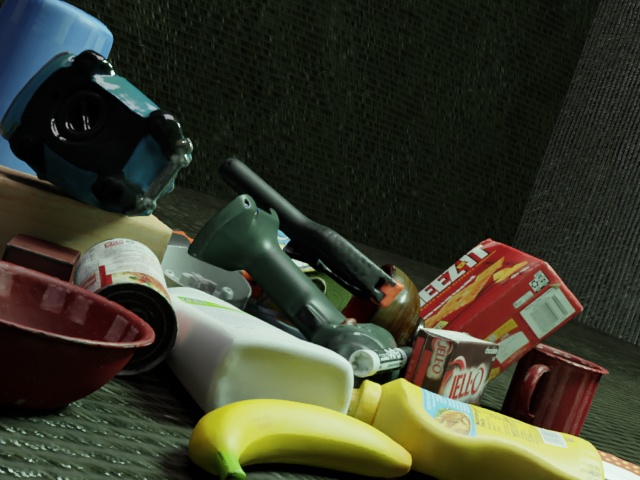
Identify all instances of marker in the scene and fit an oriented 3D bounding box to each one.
[{"bbox_3d":[0.049,0.090,0.797,0.020,0.020,0.121,21,3,20],"label":"marker"}]

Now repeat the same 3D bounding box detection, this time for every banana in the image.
[{"bbox_3d":[-0.018,0.123,0.632,0.070,0.037,0.197,43,17,30],"label":"banana"}]

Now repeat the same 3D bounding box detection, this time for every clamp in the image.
[{"bbox_3d":[-0.007,0.001,1.022,0.210,0.036,0.164,32,-13,45],"label":"clamp"}]

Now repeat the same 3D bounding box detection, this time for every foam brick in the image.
[{"bbox_3d":[-0.219,0.030,0.821,0.053,0.051,0.078,18,4,-9],"label":"foam brick"}]

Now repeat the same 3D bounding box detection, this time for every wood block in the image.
[{"bbox_3d":[-0.244,-0.005,0.902,0.205,0.090,0.091,18,4,-26],"label":"wood block"}]

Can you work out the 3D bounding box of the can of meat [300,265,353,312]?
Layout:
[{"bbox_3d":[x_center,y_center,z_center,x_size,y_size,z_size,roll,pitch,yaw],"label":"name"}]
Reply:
[{"bbox_3d":[0.009,0.054,1.153,0.102,0.057,0.084,-8,6,-6],"label":"can of meat"}]

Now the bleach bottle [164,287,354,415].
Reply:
[{"bbox_3d":[-0.070,0.079,0.792,0.102,0.068,0.251,18,1,-23],"label":"bleach bottle"}]

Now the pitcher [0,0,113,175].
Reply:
[{"bbox_3d":[-0.283,-0.107,1.028,0.145,0.243,0.149,21,-3,44],"label":"pitcher"}]

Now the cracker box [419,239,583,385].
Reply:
[{"bbox_3d":[0.160,0.080,1.122,0.072,0.164,0.214,52,-1,-9],"label":"cracker box"}]

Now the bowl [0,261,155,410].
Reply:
[{"bbox_3d":[-0.179,0.055,0.611,0.162,0.055,0.162,19,4,-1],"label":"bowl"}]

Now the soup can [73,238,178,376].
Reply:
[{"bbox_3d":[-0.140,0.044,0.755,0.068,0.068,0.102,18,13,-19],"label":"soup can"}]

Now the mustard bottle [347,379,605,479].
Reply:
[{"bbox_3d":[0.095,0.141,0.744,0.191,0.058,0.096,20,10,-1],"label":"mustard bottle"}]

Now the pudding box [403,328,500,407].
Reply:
[{"bbox_3d":[0.099,0.118,0.852,0.039,0.090,0.113,20,3,25],"label":"pudding box"}]

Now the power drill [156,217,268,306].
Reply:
[{"bbox_3d":[-0.144,-0.002,1.137,0.187,0.057,0.184,9,35,-29],"label":"power drill"}]

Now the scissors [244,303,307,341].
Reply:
[{"bbox_3d":[-0.079,0.077,1.139,0.201,0.016,0.096,19,3,-9],"label":"scissors"}]

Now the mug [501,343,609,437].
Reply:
[{"bbox_3d":[0.228,0.153,1.075,0.093,0.081,0.117,21,4,30],"label":"mug"}]

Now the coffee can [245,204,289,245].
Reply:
[{"bbox_3d":[-0.057,0.023,1.381,0.140,0.103,0.102,21,4,17],"label":"coffee can"}]

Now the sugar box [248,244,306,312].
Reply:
[{"bbox_3d":[-0.040,0.050,1.243,0.176,0.048,0.093,21,36,-14],"label":"sugar box"}]
